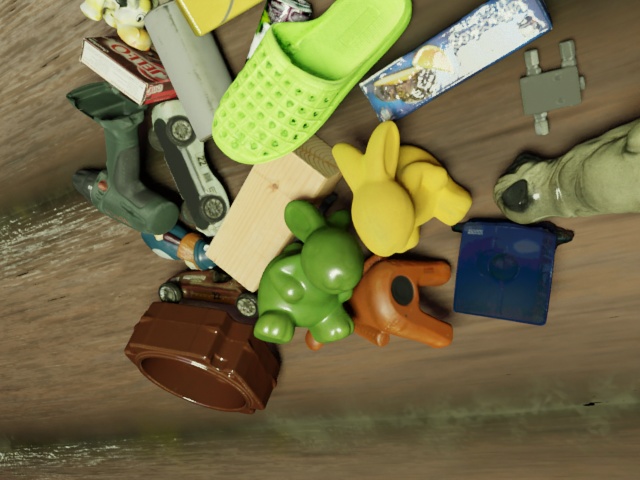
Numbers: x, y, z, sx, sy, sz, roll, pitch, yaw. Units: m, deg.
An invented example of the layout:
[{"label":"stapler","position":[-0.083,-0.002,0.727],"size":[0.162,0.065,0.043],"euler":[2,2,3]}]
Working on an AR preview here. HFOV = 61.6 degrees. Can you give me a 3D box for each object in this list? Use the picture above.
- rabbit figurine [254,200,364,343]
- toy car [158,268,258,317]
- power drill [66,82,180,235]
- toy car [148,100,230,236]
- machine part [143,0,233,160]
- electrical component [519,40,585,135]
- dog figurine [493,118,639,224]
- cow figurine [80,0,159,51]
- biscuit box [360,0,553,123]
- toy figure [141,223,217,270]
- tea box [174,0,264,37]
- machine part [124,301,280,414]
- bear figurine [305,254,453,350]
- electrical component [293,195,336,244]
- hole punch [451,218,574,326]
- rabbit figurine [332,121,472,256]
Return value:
[{"label":"rabbit figurine","position":[0.005,0.033,0.616],"size":[0.121,0.159,0.170],"euler":[13,153,-19]},{"label":"toy car","position":[-0.152,0.070,0.813],"size":[0.202,0.089,0.053],"euler":[6,113,22]},{"label":"power drill","position":[-0.304,-0.115,0.777],"size":[0.232,0.086,0.207],"euler":[31,130,26]},{"label":"toy car","position":[-0.185,-0.099,0.771],"size":[0.074,0.056,0.201],"euler":[-3,112,50]},{"label":"machine part","position":[-0.160,-0.220,0.705],"size":[0.079,0.079,0.243],"euler":[-19,103,28]},{"label":"electrical component","position":[0.252,-0.163,0.583],"size":[0.063,0.021,0.093],"euler":[-6,107,25]},{"label":"dog figurine","position":[0.273,-0.054,0.538],"size":[0.191,0.172,0.121],"euler":[-23,89,22]},{"label":"cow figurine","position":[-0.273,-0.334,0.714],"size":[0.167,0.068,0.098],"euler":[43,106,1]},{"label":"biscuit box","position":[0.146,-0.201,0.589],"size":[0.203,0.063,0.059],"euler":[-27,100,30]},{"label":"toy figure","position":[-0.205,0.009,0.820],"size":[0.155,0.064,0.057],"euler":[22,113,27]},{"label":"tea box","position":[-0.143,-0.329,0.603],"size":[0.098,0.068,0.169],"euler":[-34,117,-4]},{"label":"machine part","position":[-0.178,0.186,0.825],"size":[0.201,0.087,0.201],"euler":[4,141,22]},{"label":"bear figurine","position":[0.067,0.093,0.727],"size":[0.132,0.120,0.196],"euler":[13,156,-27]},{"label":"electrical component","position":[-0.001,-0.002,0.729],"size":[0.048,0.075,0.119],"euler":[39,117,4]},{"label":"hole punch","position":[0.220,0.036,0.642],"size":[0.142,0.092,0.115],"euler":[7,110,24]},{"label":"rabbit figurine","position":[0.087,-0.052,0.613],"size":[0.122,0.173,0.162],"euler":[-18,107,32]}]
